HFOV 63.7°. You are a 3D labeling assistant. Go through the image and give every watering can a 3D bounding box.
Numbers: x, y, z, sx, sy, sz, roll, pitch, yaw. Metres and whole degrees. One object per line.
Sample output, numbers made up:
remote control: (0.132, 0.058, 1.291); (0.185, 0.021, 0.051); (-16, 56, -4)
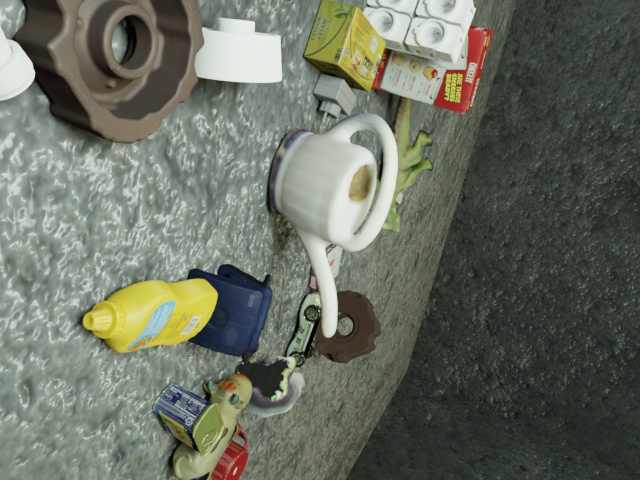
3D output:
watering can: (0.003, -0.042, 0.825); (0.104, 0.226, 0.345); (9, 104, -50)

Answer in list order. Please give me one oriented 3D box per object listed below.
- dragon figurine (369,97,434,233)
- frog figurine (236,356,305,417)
dragon figurine: (0.177, -0.174, 1.318); (0.246, 0.123, 0.401); (-50, 144, -25)
frog figurine: (-0.101, 0.303, 1.044); (0.138, 0.125, 0.156); (-24, 152, -16)
